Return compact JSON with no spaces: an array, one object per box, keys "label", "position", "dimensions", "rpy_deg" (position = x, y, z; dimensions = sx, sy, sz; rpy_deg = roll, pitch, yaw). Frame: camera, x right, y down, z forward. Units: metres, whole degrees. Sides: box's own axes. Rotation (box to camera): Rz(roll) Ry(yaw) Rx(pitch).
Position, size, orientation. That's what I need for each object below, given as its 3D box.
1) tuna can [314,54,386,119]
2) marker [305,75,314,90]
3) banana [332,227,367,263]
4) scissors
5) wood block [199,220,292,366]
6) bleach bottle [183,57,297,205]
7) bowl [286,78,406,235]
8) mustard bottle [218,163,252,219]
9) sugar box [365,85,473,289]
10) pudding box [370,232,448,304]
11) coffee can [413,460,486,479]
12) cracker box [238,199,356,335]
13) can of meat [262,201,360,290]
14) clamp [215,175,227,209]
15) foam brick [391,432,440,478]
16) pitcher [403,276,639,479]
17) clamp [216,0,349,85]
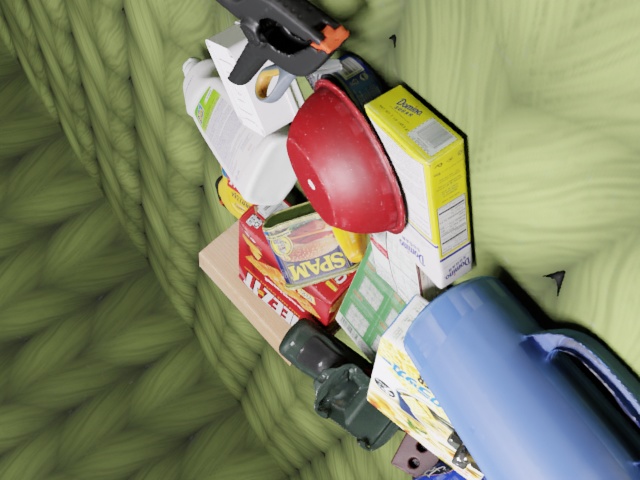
[{"label":"tuna can","position":[0.032,-0.130,0.999],"dimensions":[0.086,0.033,0.086],"rpy_deg":[52,164,21]},{"label":"marker","position":[0.009,-0.140,1.079],"dimensions":[0.121,0.020,0.020],"rpy_deg":[60,165,-5]},{"label":"banana","position":[0.030,-0.029,1.118],"dimensions":[0.198,0.037,0.069],"rpy_deg":[-83,-31,-79]},{"label":"scissors","position":[-0.017,-0.182,1.012],"dimensions":[0.202,0.016,0.096],"rpy_deg":[-14,64,64]},{"label":"wood block","position":[-0.078,0.076,1.581],"dimensions":[0.206,0.090,0.090],"rpy_deg":[47,166,7]},{"label":"bleach bottle","position":[-0.105,-0.154,1.309],"dimensions":[0.251,0.067,0.103],"rpy_deg":[54,126,39]},{"label":"bowl","position":[0.014,-0.065,0.984],"dimensions":[0.162,0.055,0.162],"rpy_deg":[58,169,18]},{"label":"mustard bottle","position":[-0.089,-0.083,1.419],"dimensions":[0.096,0.058,0.192],"rpy_deg":[38,160,8]},{"label":"sugar box","position":[0.092,-0.044,0.957],"dimensions":[0.093,0.048,0.176],"rpy_deg":[49,165,36]},{"label":"pudding box","position":[0.091,0.020,1.096],"dimensions":[0.090,0.039,0.113],"rpy_deg":[46,163,36]},{"label":"coffee can","position":[0.160,0.301,1.227],"dimensions":[0.103,0.140,0.103],"rpy_deg":[52,164,22]},{"label":"cracker box","position":[-0.032,0.045,1.419],"dimensions":[0.164,0.072,0.214],"rpy_deg":[42,161,12]},{"label":"can of meat","position":[-0.008,0.002,1.259],"dimensions":[0.057,0.102,0.084],"rpy_deg":[-68,-42,-64]},{"label":"clamp","position":[-0.124,-0.072,1.596],"dimensions":[0.172,0.039,0.120],"rpy_deg":[15,134,63]},{"label":"foam brick","position":[0.130,0.252,1.301],"dimensions":[0.053,0.078,0.051],"rpy_deg":[27,179,22]},{"label":"pitcher","position":[0.184,0.144,0.908],"dimensions":[0.243,0.149,0.145],"rpy_deg":[55,-179,26]},{"label":"clamp","position":[-0.050,-0.186,0.956],"dimensions":[0.210,0.036,0.164],"rpy_deg":[27,154,40]}]
